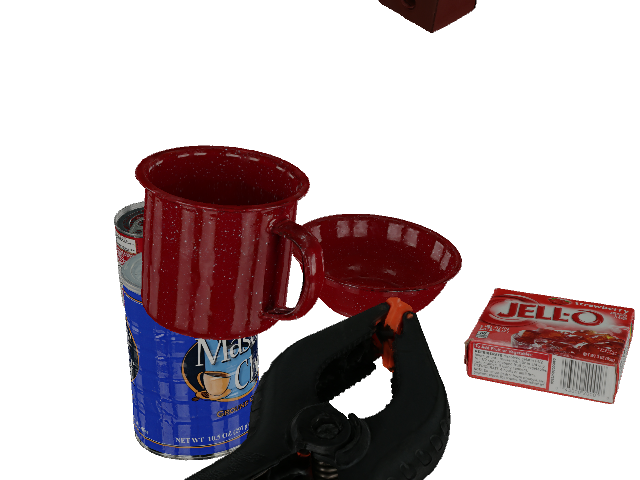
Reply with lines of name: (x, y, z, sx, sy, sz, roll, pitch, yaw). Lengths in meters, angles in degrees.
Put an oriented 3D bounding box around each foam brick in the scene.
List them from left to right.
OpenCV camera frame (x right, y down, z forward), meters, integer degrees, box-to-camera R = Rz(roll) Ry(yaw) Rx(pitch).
foam brick: (0.079, -0.194, 0.735, 0.053, 0.078, 0.051, 36, 54, 25)

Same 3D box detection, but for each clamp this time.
clamp: (0.009, 0.090, 0.401, 0.120, 0.039, 0.171, 27, 50, 19)

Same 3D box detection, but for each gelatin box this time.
gelatin box: (0.139, 0.061, 0.644, 0.089, 0.030, 0.073, 9, 26, 21)

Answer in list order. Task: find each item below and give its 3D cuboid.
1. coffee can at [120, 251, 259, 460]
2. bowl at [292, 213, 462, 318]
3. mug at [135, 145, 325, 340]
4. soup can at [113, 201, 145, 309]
coffee can: (-0.099, 0.084, 0.833, 0.103, 0.140, 0.103, -1, 20, 0)
bowl: (0.049, 0.032, 1.004, 0.162, 0.055, 0.162, 5, 25, -2)
mug: (-0.046, 0.005, 0.579, 0.117, 0.081, 0.093, 21, 28, 30)
soup can: (-0.171, 0.021, 1.079, 0.068, 0.102, 0.068, 0, 31, 0)
